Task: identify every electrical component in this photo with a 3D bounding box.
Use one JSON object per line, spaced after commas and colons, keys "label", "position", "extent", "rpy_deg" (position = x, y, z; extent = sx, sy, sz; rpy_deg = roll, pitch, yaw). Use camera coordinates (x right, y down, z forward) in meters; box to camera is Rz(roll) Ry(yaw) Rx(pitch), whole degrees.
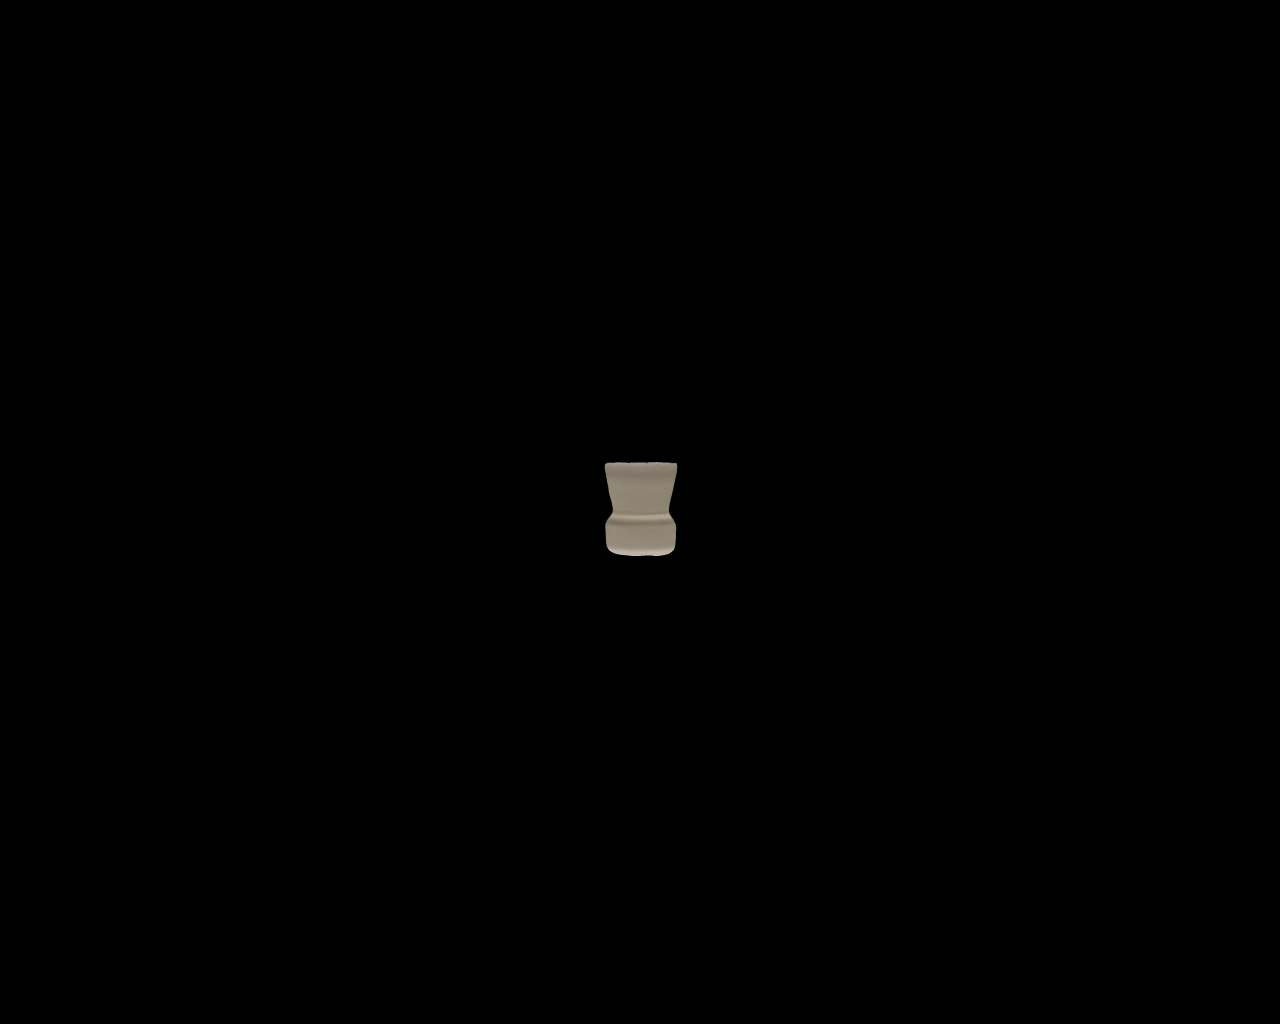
{"label": "electrical component", "position": [0.001, -0.003, 0.650], "extent": [0.045, 0.055, 0.045], "rpy_deg": [0, 5, 0]}
